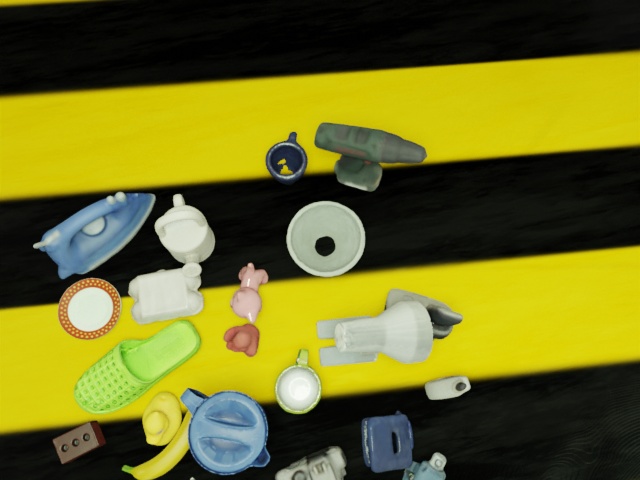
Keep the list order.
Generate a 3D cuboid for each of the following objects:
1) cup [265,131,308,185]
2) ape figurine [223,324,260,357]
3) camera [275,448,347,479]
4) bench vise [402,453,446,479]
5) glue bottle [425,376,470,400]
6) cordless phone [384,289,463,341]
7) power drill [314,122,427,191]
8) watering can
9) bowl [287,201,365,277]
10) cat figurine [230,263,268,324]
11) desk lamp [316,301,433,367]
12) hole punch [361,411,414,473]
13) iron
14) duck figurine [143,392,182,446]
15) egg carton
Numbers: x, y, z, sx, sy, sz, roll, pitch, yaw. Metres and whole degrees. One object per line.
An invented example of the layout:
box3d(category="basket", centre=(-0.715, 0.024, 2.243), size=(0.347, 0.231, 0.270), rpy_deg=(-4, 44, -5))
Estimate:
box3d(category="cup", centre=(-0.071, -0.174, 1.272), size=(0.091, 0.095, 0.118), rpy_deg=(12, 75, 0))
box3d(category="ape figurine", centre=(-0.158, 0.205, 1.172), size=(0.076, 0.092, 0.078), rpy_deg=(-37, 80, -11))
box3d(category="camera", centre=(0.000, 0.487, 1.105), size=(0.143, 0.101, 0.137), rpy_deg=(-22, 78, -8))
box3d(category="bench vise", centre=(0.174, 0.497, 1.050), size=(0.121, 0.220, 0.207), rpy_deg=(9, 75, 0))
box3d(category="glue bottle", centre=(0.261, 0.290, 1.131), size=(0.078, 0.173, 0.037), rpy_deg=(-17, 77, -7))
box3d(category="cordless phone", centre=(0.210, 0.143, 1.160), size=(0.147, 0.185, 0.094), rpy_deg=(14, 75, 1))
box3d(category="power drill", centre=(0.100, -0.179, 1.224), size=(0.229, 0.208, 0.076), rpy_deg=(16, 75, 1))
box3d(category="watering can", centre=(-0.273, -0.012, 1.169), size=(0.101, 0.194, 0.173), rpy_deg=(-35, 80, -11))
box3d(category="bowl", centre=(0.011, 0.004, 1.242), size=(0.167, 0.075, 0.167), rpy_deg=(1, 76, -3))
box3d(category="cat figurine", centre=(-0.149, 0.110, 1.184), size=(0.067, 0.118, 0.128), rpy_deg=(7, 75, -1))
box3d(category="desk lamp", centre=(0.101, 0.192, 1.127), size=(0.203, 0.213, 0.118), rpy_deg=(-6, 76, -4))
box3d(category="hole punch", centre=(0.137, 0.400, 1.139), size=(0.101, 0.091, 0.108), rpy_deg=(-4, 76, -4))
box3d(category="iron", centre=(-0.466, -0.038, 1.192), size=(0.258, 0.141, 0.118), rpy_deg=(-39, 80, -11))
box3d(category="duck figurine", centre=(-0.317, 0.354, 1.129), size=(0.077, 0.086, 0.104), rpy_deg=(8, 75, -1))
box3d(category="egg carton", centre=(-0.321, 0.115, 1.198), size=(0.150, 0.069, 0.107), rpy_deg=(-11, 76, -6))
